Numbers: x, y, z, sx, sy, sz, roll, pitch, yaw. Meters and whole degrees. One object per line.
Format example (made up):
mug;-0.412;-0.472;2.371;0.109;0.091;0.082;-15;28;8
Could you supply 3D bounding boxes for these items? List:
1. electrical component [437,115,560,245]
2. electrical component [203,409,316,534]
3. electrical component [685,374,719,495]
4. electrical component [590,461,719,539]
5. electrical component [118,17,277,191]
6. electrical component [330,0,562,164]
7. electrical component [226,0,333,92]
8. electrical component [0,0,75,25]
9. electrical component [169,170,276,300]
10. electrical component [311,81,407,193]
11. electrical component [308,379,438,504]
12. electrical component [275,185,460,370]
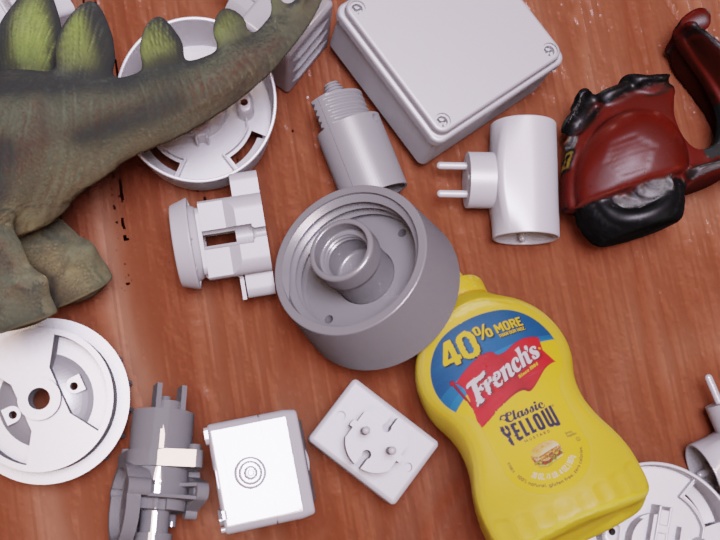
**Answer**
electrical component;0.089;-0.058;0.699;0.079;0.043;0.077;1;80;-4
electrical component;-0.057;0.117;0.632;0.061;0.096;0.061;-10;81;-10
electrical component;0.245;0.100;0.683;0.077;0.043;0.079;-20;82;-7
electrical component;0.178;0.167;0.656;0.099;0.064;0.099;1;80;-4
electrical component;-0.102;-0.101;0.683;0.099;0.064;0.099;1;79;-4
electrical component;0.055;-0.144;0.701;0.109;0.056;0.108;-35;84;-16
electrical component;-0.063;-0.165;0.696;0.077;0.065;0.047;37;79;3
electrical component;-0.239;-0.196;0.690;0.063;0.079;0.121;-29;83;-30
electrical component;-0.087;-0.019;0.674;0.057;0.058;0.078;-9;91;-5
electrical component;-0.004;-0.084;0.698;0.043;0.043;0.081;-21;82;-7
electrical component;0.009;0.103;0.649;0.066;0.076;0.047;37;80;3
electrical component;0.000;0.000;0.651;0.108;0.060;0.108;-11;62;20
